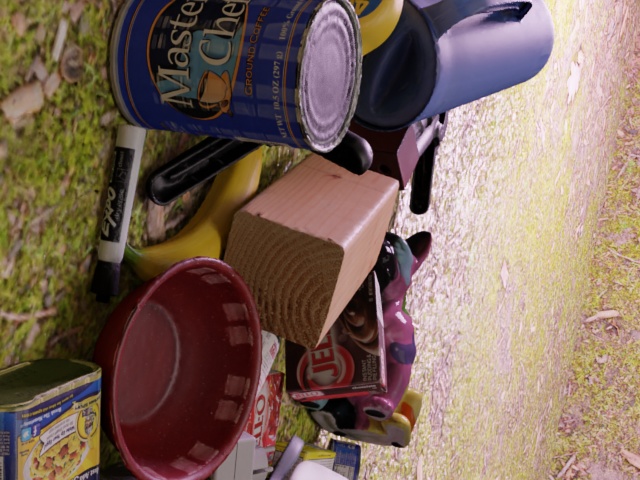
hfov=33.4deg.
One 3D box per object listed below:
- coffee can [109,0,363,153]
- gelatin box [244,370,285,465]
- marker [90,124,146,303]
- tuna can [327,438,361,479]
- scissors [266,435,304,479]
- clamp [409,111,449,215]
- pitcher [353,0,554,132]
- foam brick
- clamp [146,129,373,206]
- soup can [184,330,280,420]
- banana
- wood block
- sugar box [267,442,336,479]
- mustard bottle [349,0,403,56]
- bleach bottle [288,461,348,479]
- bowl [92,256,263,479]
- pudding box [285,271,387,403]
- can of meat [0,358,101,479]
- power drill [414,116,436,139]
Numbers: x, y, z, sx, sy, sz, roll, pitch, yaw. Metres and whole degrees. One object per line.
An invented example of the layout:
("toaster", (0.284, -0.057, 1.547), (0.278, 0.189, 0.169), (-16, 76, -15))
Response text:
("coffee can", (-0.055, -0.118, 0.717), (0.102, 0.140, 0.103), (10, 90, -68))
("gelatin box", (-0.063, 0.162, 0.956), (0.073, 0.030, 0.089), (5, 94, -68))
("marker", (-0.137, -0.017, 0.721), (0.020, 0.020, 0.121), (11, 88, -68))
("tuna can", (0.020, 0.259, 1.148), (0.086, 0.033, 0.086), (-170, -88, -88))
("scissors", (-0.039, 0.211, 0.931), (0.096, 0.016, 0.202), (-56, 179, -14))
("clamp", (0.126, -0.128, 1.281), (0.120, 0.039, 0.171), (68, 32, -65))
("pitcher", (0.134, -0.195, 1.046), (0.242, 0.149, 0.145), (-21, 126, -45))
("foam brick", (0.054, -0.090, 1.073), (0.051, 0.078, 0.053), (-63, 150, -34))
("clamp", (-0.043, -0.088, 0.819), (0.210, 0.164, 0.036), (-88, 165, -61))
("soup can", (-0.080, 0.110, 0.845), (0.068, 0.069, 0.102), (73, 34, -47))
("banana", (-0.087, -0.017, 0.817), (0.197, 0.037, 0.069), (-52, 144, -49))
("wood block", (-0.005, 0.001, 0.894), (0.205, 0.091, 0.090), (-47, 155, -67))
("sugar box", (-0.034, 0.292, 1.061), (0.093, 0.048, 0.176), (27, 77, -67))
("mustard bottle", (0.027, -0.221, 0.930), (0.058, 0.096, 0.191), (28, 73, -67))
("bleach bottle", (-0.048, 0.331, 0.967), (0.251, 0.068, 0.102), (-64, 174, 9))
("bowl", (-0.107, 0.089, 0.741), (0.161, 0.055, 0.162), (-14, 107, -55))
("pudding box", (0.014, 0.091, 0.995), (0.039, 0.090, 0.113), (62, 23, -59))
("can of meat", (-0.174, 0.123, 0.641), (0.102, 0.057, 0.084), (-19, 115, -65))
("power drill", (0.107, -0.215, 1.182), (0.187, 0.057, 0.184), (77, 33, -46))
